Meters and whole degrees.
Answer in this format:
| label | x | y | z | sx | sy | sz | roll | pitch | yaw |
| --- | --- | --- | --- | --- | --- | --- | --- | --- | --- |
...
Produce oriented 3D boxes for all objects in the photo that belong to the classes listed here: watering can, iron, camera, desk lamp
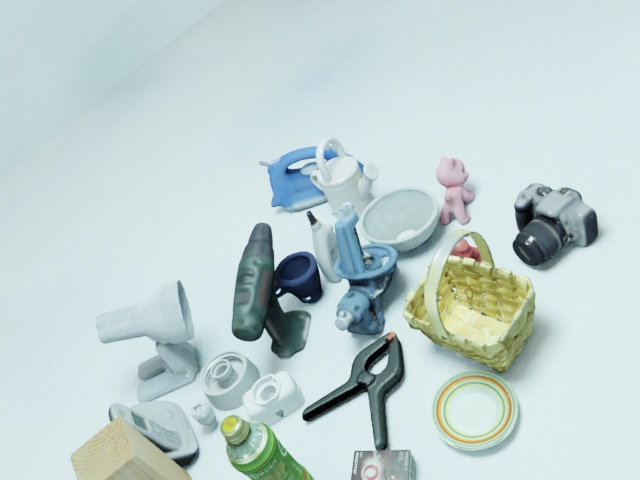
| label | x | y | z | sx | sy | sz | roll | pitch | yaw |
| --- | --- | --- | --- | --- | --- | --- | --- | --- | --- |
| watering can | 0.051 | -0.146 | 1.281 | 0.172 | 0.195 | 0.101 | -12 | 42 | 20 |
| iron | -0.016 | -0.174 | 1.395 | 0.258 | 0.142 | 0.118 | -18 | 40 | 12 |
| camera | 0.396 | -0.030 | 1.022 | 0.137 | 0.101 | 0.142 | -39 | 40 | -13 |
| desk lamp | -0.316 | 0.192 | 1.110 | 0.203 | 0.214 | 0.117 | -26 | 39 | 3 |

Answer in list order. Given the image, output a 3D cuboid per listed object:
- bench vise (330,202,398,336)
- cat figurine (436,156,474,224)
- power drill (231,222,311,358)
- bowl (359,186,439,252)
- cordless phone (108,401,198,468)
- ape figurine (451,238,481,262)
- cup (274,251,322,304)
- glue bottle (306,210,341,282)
| label | x | y | z | sx | sy | sz | roll | pitch | yaw |
| --- | --- | --- | --- | --- | --- | --- | --- | --- | --- |
| bench vise | 0.075 | 0.053 | 1.026 | 0.121 | 0.220 | 0.207 | -14 | 41 | 18 |
| cat figurine | 0.270 | -0.113 | 1.175 | 0.067 | 0.118 | 0.128 | -5 | 44 | 27 |
| power drill | -0.094 | 0.111 | 1.072 | 0.075 | 0.209 | 0.229 | -11 | 42 | 21 |
| bowl | 0.170 | -0.030 | 1.178 | 0.167 | 0.075 | 0.167 | -16 | 40 | 15 |
| cordless phone | -0.303 | 0.314 | 0.992 | 0.094 | 0.185 | 0.147 | -38 | 40 | -12 |
| ape figurine | 0.259 | 0.034 | 1.040 | 0.078 | 0.092 | 0.076 | -36 | 39 | -9 |
| cup | -0.043 | 0.093 | 1.153 | 0.118 | 0.095 | 0.091 | -43 | 41 | -17 |
| glue bottle | 0.011 | 0.004 | 1.156 | 0.037 | 0.174 | 0.078 | 5 | 50 | 35 |
